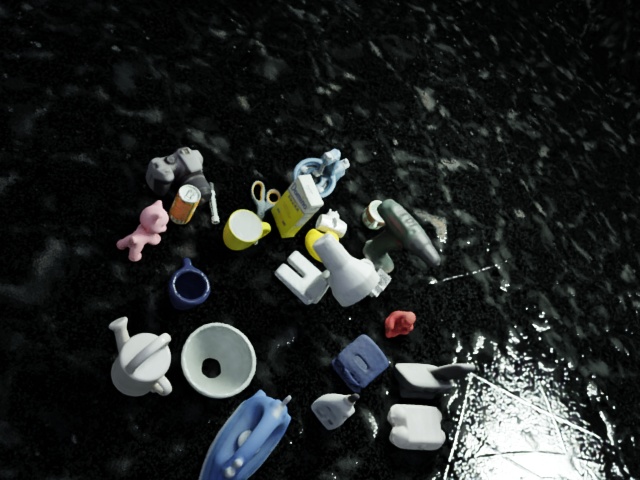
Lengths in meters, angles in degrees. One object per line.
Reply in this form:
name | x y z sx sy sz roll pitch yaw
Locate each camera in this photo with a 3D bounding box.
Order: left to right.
camera | -0.340 -0.154 1.438 0.143 0.100 0.137 -25 76 -37

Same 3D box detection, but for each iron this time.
iron | -0.150 0.424 1.175 0.118 0.141 0.259 42 51 -1

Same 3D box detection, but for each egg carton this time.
egg carton | 0.238 0.464 1.416 0.151 0.069 0.107 10 58 -24

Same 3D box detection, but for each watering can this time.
watering can | -0.356 0.234 1.139 0.173 0.193 0.101 32 52 -9

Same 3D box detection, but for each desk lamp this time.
desk lamp | 0.019 0.084 1.426 0.203 0.213 0.118 42 51 -1

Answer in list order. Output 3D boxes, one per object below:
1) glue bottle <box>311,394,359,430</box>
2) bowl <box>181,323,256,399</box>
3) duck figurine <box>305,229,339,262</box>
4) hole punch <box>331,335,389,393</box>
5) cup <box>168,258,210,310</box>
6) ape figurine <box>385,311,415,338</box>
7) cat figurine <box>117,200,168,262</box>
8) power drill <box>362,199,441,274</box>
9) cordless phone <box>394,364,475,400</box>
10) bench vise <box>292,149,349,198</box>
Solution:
glue bottle | 0.044 0.376 1.292 0.037 0.173 0.078 -32 81 -38
bowl | -0.230 0.274 1.262 0.168 0.074 0.167 14 56 -22
duck figurine | 0.014 0.006 1.552 0.104 0.086 0.078 46 51 3
hole punch | 0.100 0.307 1.418 0.108 0.091 0.101 49 51 5
cup | -0.308 0.109 1.304 0.092 0.094 0.117 1 62 -29
ape figurine | 0.221 0.221 1.536 0.078 0.092 0.076 28 52 -12
cat figurine | -0.399 -0.028 1.319 0.067 0.117 0.128 40 51 -3
power drill | 0.213 0.012 1.581 0.076 0.208 0.229 -22 75 -37
cordless phone | 0.288 0.336 1.446 0.148 0.184 0.094 5 60 -26
bench vise | 0.009 -0.201 1.586 0.121 0.219 0.208 39 51 -3
